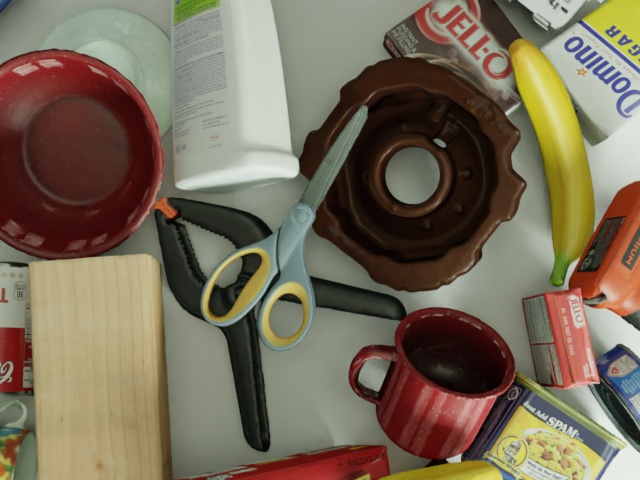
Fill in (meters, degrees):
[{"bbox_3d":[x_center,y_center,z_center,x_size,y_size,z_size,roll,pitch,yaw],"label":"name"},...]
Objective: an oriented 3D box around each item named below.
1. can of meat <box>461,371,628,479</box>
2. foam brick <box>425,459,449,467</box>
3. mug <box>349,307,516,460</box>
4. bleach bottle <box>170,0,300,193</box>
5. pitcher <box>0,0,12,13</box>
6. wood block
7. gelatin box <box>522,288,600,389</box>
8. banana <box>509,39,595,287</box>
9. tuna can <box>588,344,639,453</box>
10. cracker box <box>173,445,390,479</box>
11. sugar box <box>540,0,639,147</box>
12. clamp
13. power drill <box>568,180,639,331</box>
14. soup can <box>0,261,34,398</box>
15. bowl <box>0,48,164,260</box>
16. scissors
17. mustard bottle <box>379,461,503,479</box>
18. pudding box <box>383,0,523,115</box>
[{"bbox_3d":[0.172,0.165,0.833,0.102,0.057,0.084,34,86,2],"label":"can of meat"},{"bbox_3d":[0.103,0.214,0.826,0.051,0.053,0.078,-43,87,-5],"label":"foam brick"},{"bbox_3d":[0.079,0.109,0.806,0.117,0.082,0.093,10,39,-9],"label":"mug"},{"bbox_3d":[-0.074,-0.168,0.842,0.103,0.067,0.251,-9,81,40],"label":"bleach bottle"},{"bbox_3d":[-0.309,-0.214,0.829,0.145,0.149,0.243,41,87,-13],"label":"pitcher"},{"bbox_3d":[-0.162,0.119,0.808,0.090,0.091,0.206,-4,84,-3],"label":"wood block"},{"bbox_3d":[0.185,0.076,0.826,0.030,0.089,0.073,-10,84,-3],"label":"gelatin box"},{"bbox_3d":[0.188,-0.066,0.845,0.037,0.069,0.198,-8,104,28],"label":"banana"},{"bbox_3d":[0.242,0.125,0.825,0.033,0.086,0.086,-33,86,-3],"label":"tuna can"},{"bbox_3d":[-0.016,0.266,0.771,0.163,0.072,0.214,-3,82,-37],"label":"cracker box"},{"bbox_3d":[0.271,-0.165,0.877,0.176,0.048,0.093,-36,86,-7],"label":"sugar box"},{"bbox_3d":[-0.060,0.052,0.841,0.210,0.036,0.164,40,96,8],"label":"clamp"},{"bbox_3d":[0.305,0.034,0.840,0.187,0.057,0.184,33,78,-7],"label":"power drill"},{"bbox_3d":[-0.250,0.069,0.821,0.068,0.068,0.102,1,83,-2],"label":"soup can"},{"bbox_3d":[-0.197,-0.067,0.832,0.162,0.055,0.162,1,101,3],"label":"bowl"},{"bbox_3d":[-0.005,0.001,0.808,0.202,0.016,0.096,-45,84,4],"label":"scissors"},{"bbox_3d":[0.097,0.262,0.766,0.096,0.058,0.191,-9,88,-7],"label":"mustard bottle"},{"bbox_3d":[0.119,-0.147,0.873,0.090,0.039,0.113,-36,87,-6],"label":"pudding box"}]
